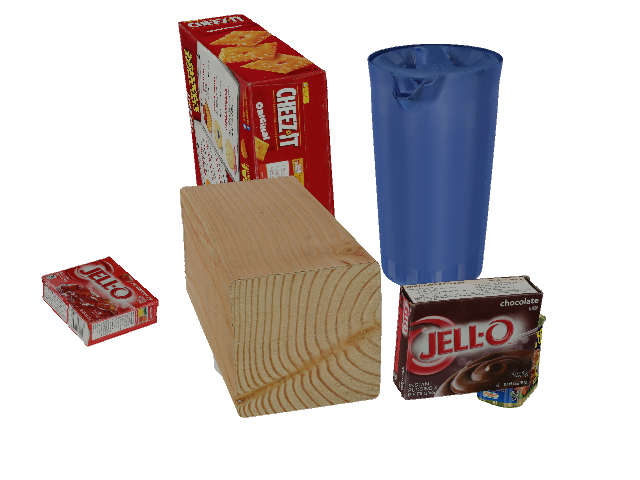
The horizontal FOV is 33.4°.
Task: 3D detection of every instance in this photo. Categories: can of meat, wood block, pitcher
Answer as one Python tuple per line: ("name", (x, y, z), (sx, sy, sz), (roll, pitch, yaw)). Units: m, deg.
("can of meat", (0.212, 0.131, 1.192), (0.058, 0.084, 0.101), (8, 14, 26))
("wood block", (-0.033, 0.028, 0.714), (0.090, 0.090, 0.206), (-6, 19, -14))
("pitcher", (0.121, -0.079, 1.107), (0.149, 0.243, 0.145), (-9, 24, -17))

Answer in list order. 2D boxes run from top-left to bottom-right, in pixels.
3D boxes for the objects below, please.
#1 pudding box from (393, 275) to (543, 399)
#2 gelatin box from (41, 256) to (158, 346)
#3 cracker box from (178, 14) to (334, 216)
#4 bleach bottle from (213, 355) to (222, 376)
("pudding box", (0.118, 0.078, 0.864), (0.113, 0.090, 0.039), (-5, 28, -14))
("gelatin box", (-0.203, 0.053, 0.981), (0.073, 0.030, 0.089), (-18, 39, -36))
("cracker box", (-0.056, -0.090, 0.913), (0.072, 0.164, 0.214), (-12, 27, -17))
("bleach bottle", (-0.068, 0.021, 1.154), (0.102, 0.251, 0.068), (-6, 14, -28))
